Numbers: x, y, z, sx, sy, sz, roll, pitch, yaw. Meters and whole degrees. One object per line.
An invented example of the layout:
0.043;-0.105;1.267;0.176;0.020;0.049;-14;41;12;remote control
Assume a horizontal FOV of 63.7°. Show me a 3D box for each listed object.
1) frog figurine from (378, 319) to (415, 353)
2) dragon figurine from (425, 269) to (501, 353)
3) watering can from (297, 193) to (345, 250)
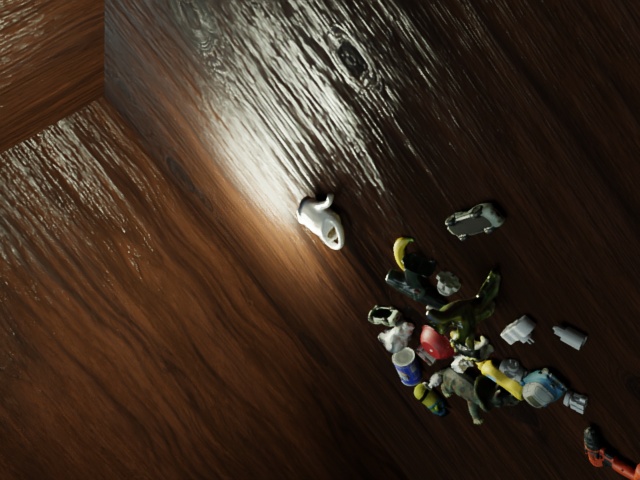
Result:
0.338;0.398;2.139;0.157;0.125;0.137;-28;-26;36;frog figurine
0.423;0.178;1.457;0.123;0.244;0.404;32;-7;33;dragon figurine
0.006;-0.100;1.979;0.105;0.339;0.227;-40;55;-22;watering can
